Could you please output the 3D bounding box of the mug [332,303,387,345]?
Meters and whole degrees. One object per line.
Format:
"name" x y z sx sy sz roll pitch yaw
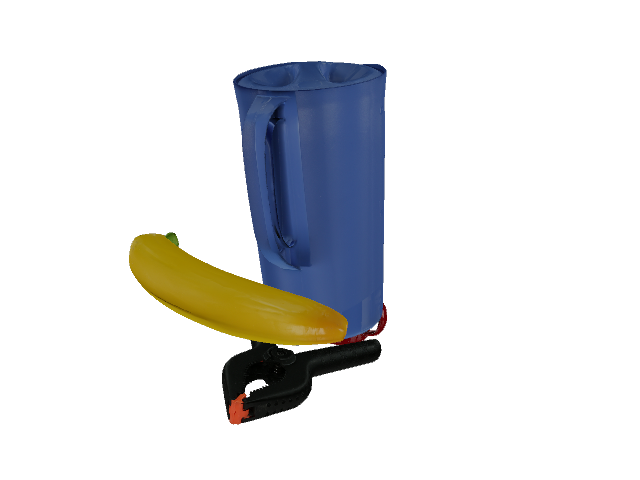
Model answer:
"mug" 0.038 0.090 1.422 0.117 0.081 0.093 18 27 30

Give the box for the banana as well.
"banana" -0.070 0.028 0.698 0.069 0.037 0.198 -22 33 -36

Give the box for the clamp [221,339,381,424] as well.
"clamp" -0.033 0.134 1.131 0.165 0.036 0.209 12 26 13

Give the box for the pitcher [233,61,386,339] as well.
"pitcher" -0.007 -0.033 0.952 0.149 0.243 0.145 -10 20 -17
